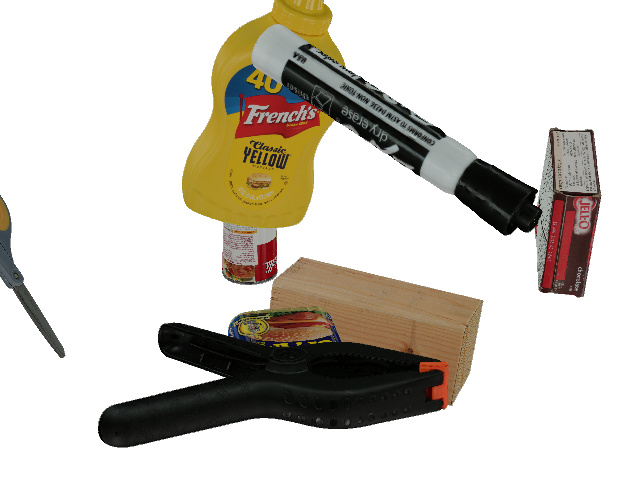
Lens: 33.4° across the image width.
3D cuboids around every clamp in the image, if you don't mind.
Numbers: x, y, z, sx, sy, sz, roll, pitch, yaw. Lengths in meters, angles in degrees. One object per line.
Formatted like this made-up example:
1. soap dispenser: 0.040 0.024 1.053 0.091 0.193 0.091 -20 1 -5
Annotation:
1. clamp: -0.025 0.086 0.684 0.210 0.036 0.164 -1 16 -2

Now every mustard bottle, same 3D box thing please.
1. mustard bottle: -0.033 -0.100 0.764 0.096 0.192 0.058 9 34 -17

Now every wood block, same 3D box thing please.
1. wood block: 0.056 0.093 1.129 0.206 0.091 0.090 13 21 17

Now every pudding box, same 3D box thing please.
1. pudding box: 0.191 -0.024 0.826 0.039 0.090 0.113 5 32 5

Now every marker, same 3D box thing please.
1. marker: 0.026 -0.039 0.377 0.121 0.020 0.020 36 14 20

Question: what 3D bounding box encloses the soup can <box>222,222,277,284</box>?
1. soup can: -0.086 -0.007 1.285 0.068 0.102 0.068 0 25 0

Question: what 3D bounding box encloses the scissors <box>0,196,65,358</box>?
1. scissors: -0.313 0.021 1.094 0.016 0.201 0.096 -25 27 24

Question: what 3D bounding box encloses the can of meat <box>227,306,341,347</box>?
1. can of meat: -0.028 0.103 0.933 0.102 0.057 0.084 -2 30 -13
